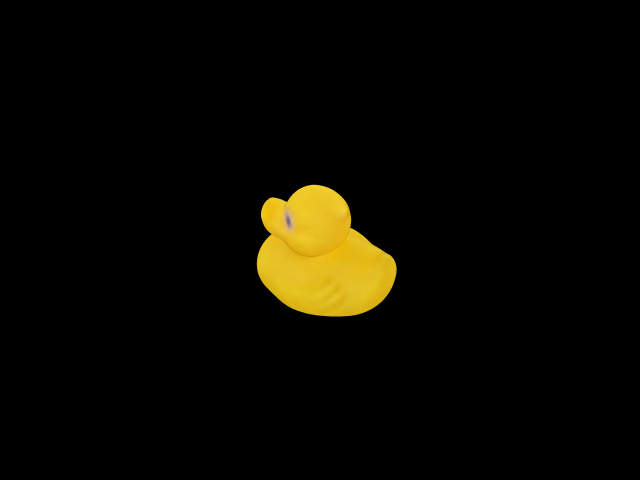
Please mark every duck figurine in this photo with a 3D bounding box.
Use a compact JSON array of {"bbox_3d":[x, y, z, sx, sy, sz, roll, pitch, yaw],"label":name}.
[{"bbox_3d":[0.004,0.001,0.400,0.104,0.086,0.077,17,51,14],"label":"duck figurine"}]
